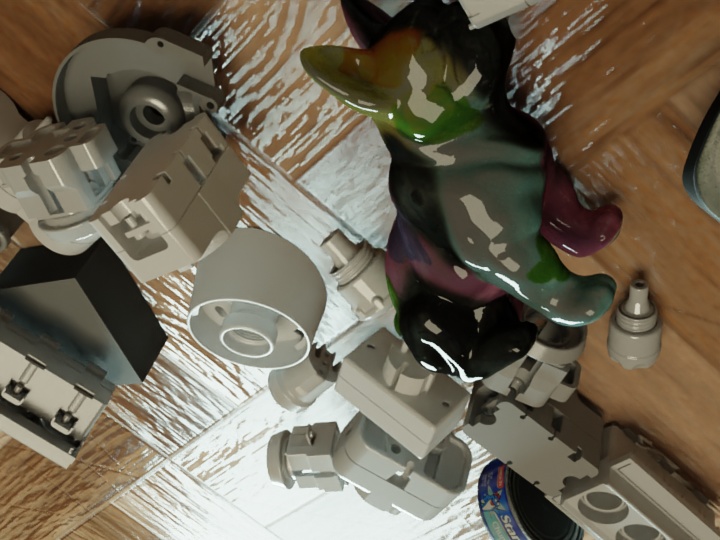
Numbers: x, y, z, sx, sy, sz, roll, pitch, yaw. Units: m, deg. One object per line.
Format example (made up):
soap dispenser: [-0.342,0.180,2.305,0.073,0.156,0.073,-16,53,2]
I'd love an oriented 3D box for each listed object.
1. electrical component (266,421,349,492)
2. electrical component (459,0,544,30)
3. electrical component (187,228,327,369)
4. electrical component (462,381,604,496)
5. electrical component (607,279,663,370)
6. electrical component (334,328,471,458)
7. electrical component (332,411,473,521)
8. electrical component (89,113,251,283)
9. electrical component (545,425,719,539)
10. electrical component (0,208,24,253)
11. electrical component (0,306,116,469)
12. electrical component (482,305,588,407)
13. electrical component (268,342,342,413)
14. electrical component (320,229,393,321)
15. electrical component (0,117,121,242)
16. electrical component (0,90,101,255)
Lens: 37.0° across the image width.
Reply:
electrical component: [-0.043,0.152,0.868,0.055,0.048,0.066,-6,127,14]
electrical component: [0.072,-0.166,0.521,0.061,0.096,0.061,-19,121,28]
electrical component: [-0.075,0.025,0.774,0.099,0.064,0.099,8,144,6]
electrical component: [0.125,0.108,0.764,0.089,0.055,0.050,37,131,-14]
electrical component: [0.179,0.033,0.697,0.035,0.035,0.061,5,128,15]
electrical component: [0.034,0.074,0.754,0.083,0.047,0.075,36,136,20]
electrical component: [0.030,0.149,0.834,0.095,0.053,0.059,30,132,-7]
electrical component: [-0.106,-0.040,0.629,0.050,0.089,0.055,-19,120,31]
electrical component: [0.208,0.175,0.788,0.121,0.063,0.079,41,130,-17]
electrical component: [-0.306,-0.052,0.777,0.078,0.057,0.113,-29,115,36]
electrical component: [-0.247,0.082,0.790,0.121,0.078,0.063,34,102,-11]
electrical component: [0.116,0.050,0.718,0.078,0.058,0.057,23,135,-1]
electrical component: [-0.040,0.080,0.810,0.040,0.040,0.046,41,124,-17]
electrical component: [0.000,0.000,0.725,0.062,0.048,0.048,47,128,-12]
electrical component: [-0.181,-0.055,0.665,0.078,0.058,0.057,-6,124,24]
electrical component: [-0.220,-0.077,0.728,0.138,0.052,0.074,42,129,-17]
